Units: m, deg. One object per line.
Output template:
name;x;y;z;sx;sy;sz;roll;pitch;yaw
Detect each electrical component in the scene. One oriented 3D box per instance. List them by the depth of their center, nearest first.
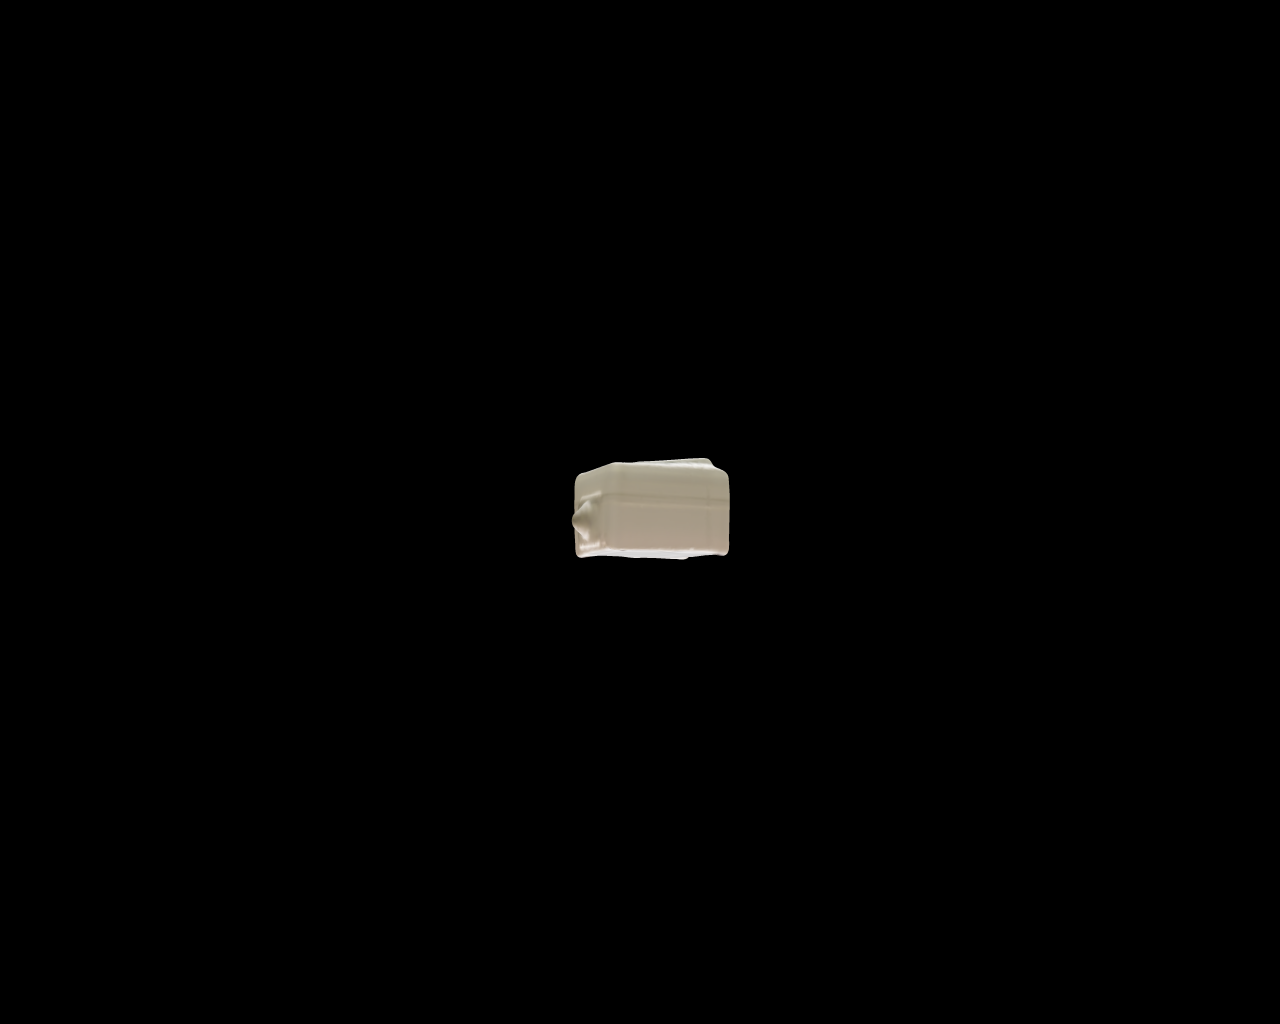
electrical component;0.001;-0.003;0.650;0.096;0.061;0.061;3;-7;-26
